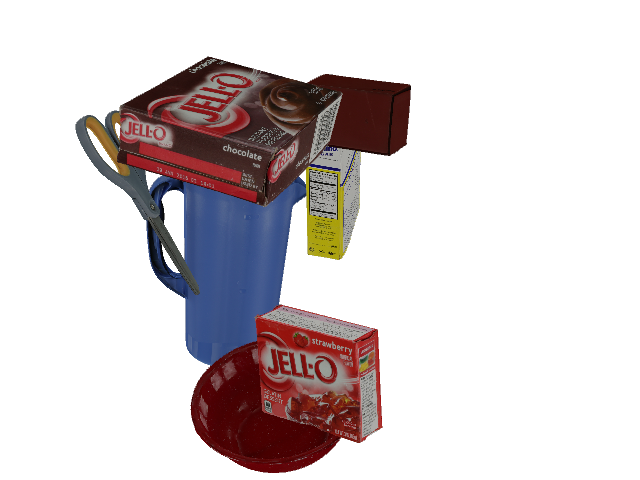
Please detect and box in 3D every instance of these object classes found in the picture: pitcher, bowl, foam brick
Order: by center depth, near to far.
[{"bbox_3d":[0.029,-0.104,0.879,0.078,0.051,0.053,11,20,19],"label":"foam brick"},{"bbox_3d":[-0.039,0.165,1.009,0.162,0.055,0.162,-5,38,4],"label":"bowl"},{"bbox_3d":[-0.113,0.025,1.271,0.149,0.243,0.144,21,27,32],"label":"pitcher"}]

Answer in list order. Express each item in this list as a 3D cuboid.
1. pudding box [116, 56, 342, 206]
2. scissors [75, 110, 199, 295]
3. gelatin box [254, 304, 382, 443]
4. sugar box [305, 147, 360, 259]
[{"bbox_3d":[-0.049,-0.065,0.600,0.090,0.039,0.113,18,26,13],"label":"pudding box"},{"bbox_3d":[-0.168,-0.046,1.047,0.016,0.201,0.096,-25,26,24],"label":"scissors"},{"bbox_3d":[-0.002,0.089,0.721,0.089,0.073,0.030,11,23,37],"label":"gelatin box"},{"bbox_3d":[0.014,-0.073,1.122,0.048,0.176,0.093,8,46,12],"label":"sugar box"}]
